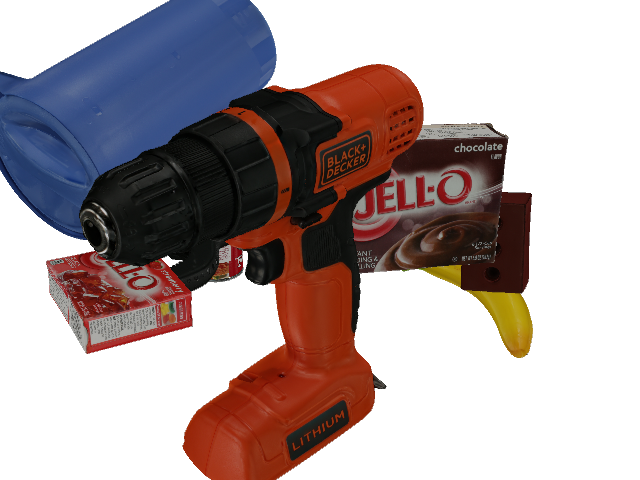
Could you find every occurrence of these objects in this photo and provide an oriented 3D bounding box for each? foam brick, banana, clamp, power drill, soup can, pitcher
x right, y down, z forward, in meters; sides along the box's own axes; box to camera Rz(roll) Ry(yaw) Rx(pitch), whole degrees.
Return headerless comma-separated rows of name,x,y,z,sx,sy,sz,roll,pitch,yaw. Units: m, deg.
foam brick,0.147,0.001,0.890,0.053,0.078,0.051,3,15,16
banana,0.168,0.058,1.119,0.069,0.037,0.198,-37,40,-13
clamp,-0.144,-0.006,1.067,0.165,0.036,0.209,20,40,17
power drill,-0.026,0.023,0.491,0.057,0.188,0.184,30,40,35
soup can,-0.131,-0.009,1.325,0.068,0.102,0.068,0,26,0
pitcher,-0.140,-0.110,0.894,0.145,0.149,0.242,21,47,30

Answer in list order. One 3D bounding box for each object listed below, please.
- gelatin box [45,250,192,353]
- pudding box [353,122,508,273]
gelatin box,-0.135,0.034,0.710,0.073,0.030,0.089,-13,30,-25
pudding box,0.061,-0.029,0.696,0.113,0.090,0.039,-5,26,-15
